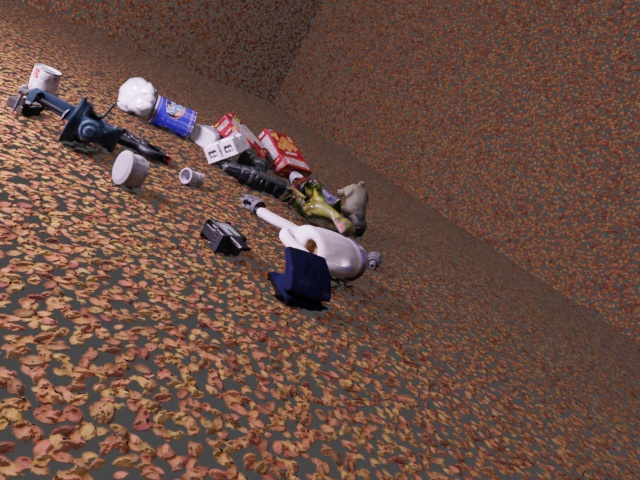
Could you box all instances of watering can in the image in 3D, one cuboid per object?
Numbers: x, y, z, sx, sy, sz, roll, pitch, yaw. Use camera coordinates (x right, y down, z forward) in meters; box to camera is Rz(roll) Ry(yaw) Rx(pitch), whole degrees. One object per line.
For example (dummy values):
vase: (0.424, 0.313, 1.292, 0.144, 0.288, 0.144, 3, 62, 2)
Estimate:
watering can: (-0.016, 0.008, 1.318, 0.223, 0.103, 0.353, 18, 15, -37)

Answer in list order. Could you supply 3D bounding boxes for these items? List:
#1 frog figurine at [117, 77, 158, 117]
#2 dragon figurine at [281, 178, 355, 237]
frog figurine: (-0.619, -0.477, 1.736, 0.137, 0.120, 0.162, -23, 28, 1)
dragon figurine: (0.005, -0.085, 1.680, 0.241, 0.122, 0.413, 43, -2, -17)
